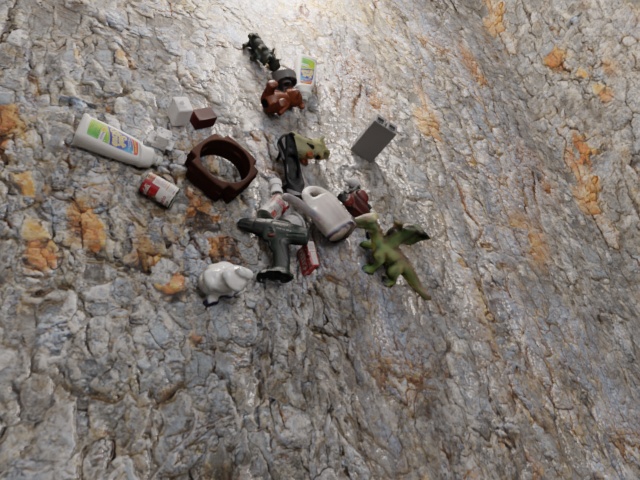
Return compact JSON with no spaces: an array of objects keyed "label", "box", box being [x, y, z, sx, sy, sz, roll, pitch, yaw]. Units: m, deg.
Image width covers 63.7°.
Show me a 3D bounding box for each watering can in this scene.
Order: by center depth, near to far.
[{"label":"watering can","box":[0.005,-0.088,1.741,0.226,0.102,0.350,53,25,10]}]

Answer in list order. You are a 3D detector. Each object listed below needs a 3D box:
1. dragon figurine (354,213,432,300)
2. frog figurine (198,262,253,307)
[{"label":"dragon figurine","box":[0.279,0.042,1.771,0.409,0.238,0.125,32,42,-8]},{"label":"frog figurine","box":[-0.260,0.101,1.429,0.137,0.156,0.125,2,57,-32]}]
